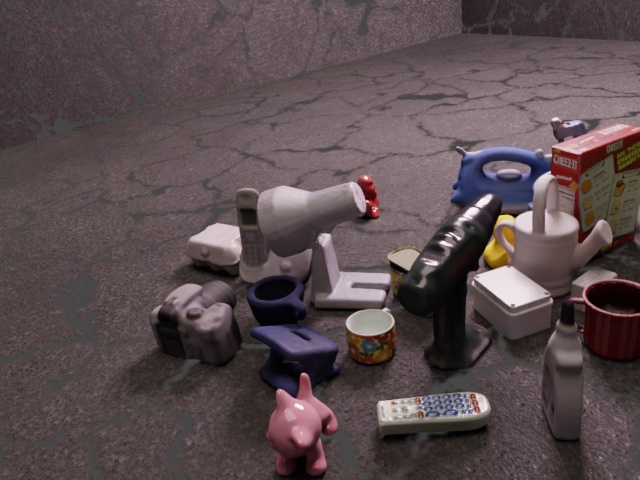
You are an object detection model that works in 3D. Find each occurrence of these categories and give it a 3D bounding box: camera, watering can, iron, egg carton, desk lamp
[{"bbox_3d":[-0.188,0.119,0.943,0.142,0.101,0.137,7,30,29],"label":"camera"},{"bbox_3d":[0.372,-0.012,0.924,0.172,0.194,0.101,0,28,17],"label":"watering can"},{"bbox_3d":[0.410,-0.138,1.222,0.257,0.142,0.119,-1,28,15],"label":"iron"},{"bbox_3d":[-0.201,0.018,1.182,0.149,0.069,0.107,10,32,33],"label":"egg carton"},{"bbox_3d":[0.009,0.004,0.984,0.202,0.214,0.118,-1,28,16],"label":"desk lamp"}]

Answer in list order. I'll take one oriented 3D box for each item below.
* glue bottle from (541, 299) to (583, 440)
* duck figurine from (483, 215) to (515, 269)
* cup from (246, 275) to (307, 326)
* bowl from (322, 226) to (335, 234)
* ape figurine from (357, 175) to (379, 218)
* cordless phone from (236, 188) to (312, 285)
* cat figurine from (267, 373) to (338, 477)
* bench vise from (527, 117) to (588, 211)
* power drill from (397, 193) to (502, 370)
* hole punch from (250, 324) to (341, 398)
[{"bbox_3d":[0.284,0.144,0.665,0.037,0.173,0.078,-4,27,10],"label":"glue bottle"},{"bbox_3d":[0.335,-0.001,1.035,0.077,0.086,0.104,-2,27,14],"label":"duck figurine"},{"bbox_3d":[-0.056,0.120,0.907,0.092,0.095,0.117,-28,32,-33],"label":"cup"},{"bbox_3d":[-0.037,-0.031,1.222,0.167,0.075,0.167,-7,27,4],"label":"bowl"},{"bbox_3d":[0.104,-0.103,1.302,0.075,0.092,0.078,13,34,37],"label":"ape figurine"},{"bbox_3d":[-0.088,-0.007,1.066,0.147,0.185,0.094,1,28,18],"label":"cordless phone"},{"bbox_3d":[-0.025,0.215,0.681,0.067,0.118,0.128,-3,27,12],"label":"cat figurine"},{"bbox_3d":[0.506,-0.138,1.103,0.207,0.220,0.121,-13,27,-8],"label":"bench vise"},{"bbox_3d":[0.194,0.066,0.809,0.075,0.209,0.230,14,35,38],"label":"power drill"},{"bbox_3d":[-0.036,0.157,0.830,0.101,0.091,0.108,-28,32,-34],"label":"hole punch"}]
